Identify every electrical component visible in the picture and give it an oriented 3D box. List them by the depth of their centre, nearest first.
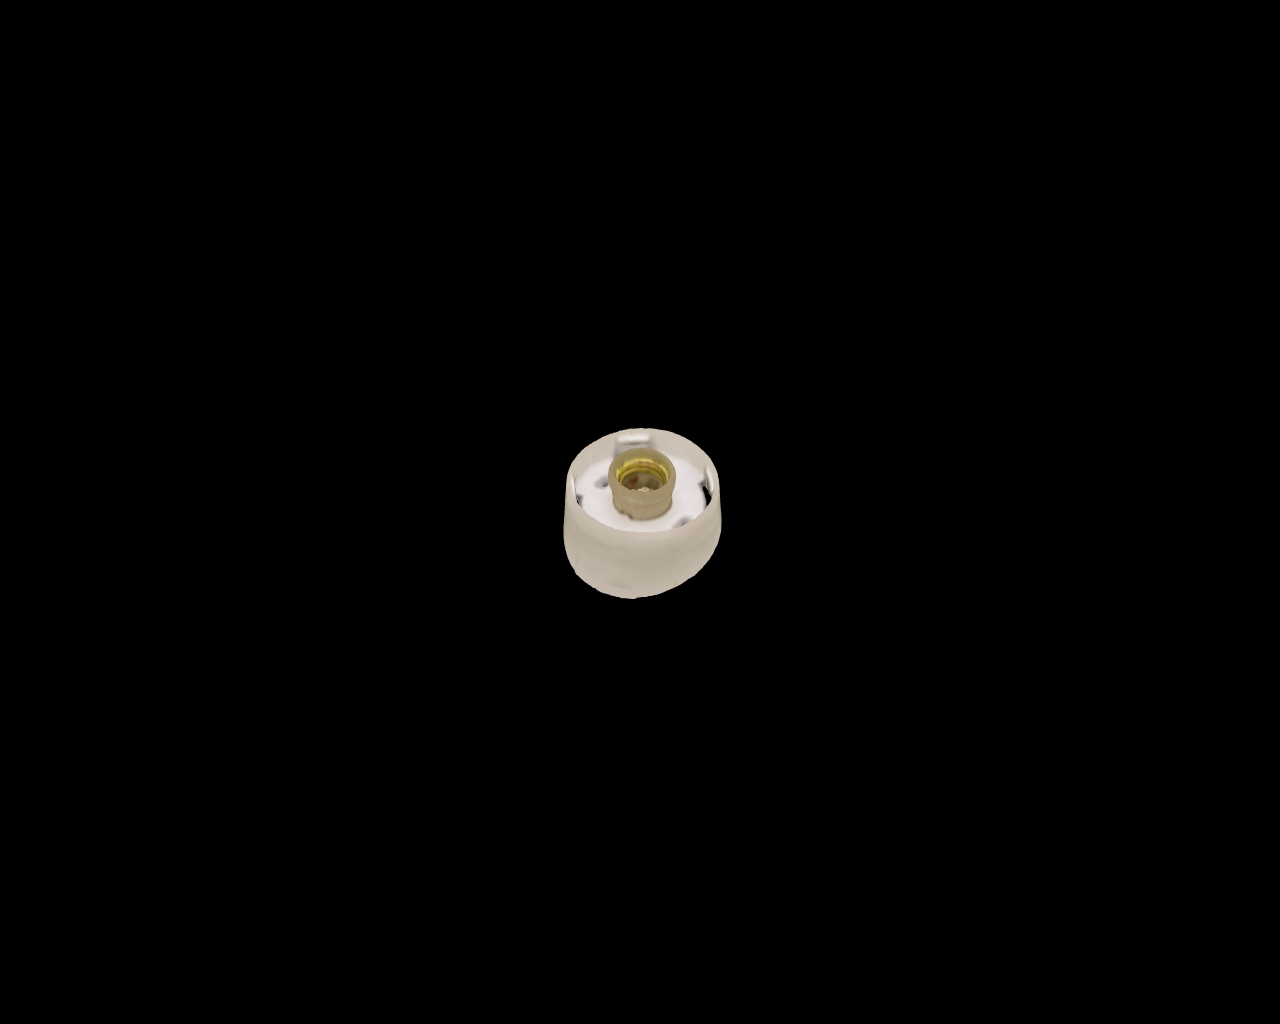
[{"bbox_3d":[0.001,-0.003,0.650,0.099,0.099,0.064,0,-44,0],"label":"electrical component"}]
